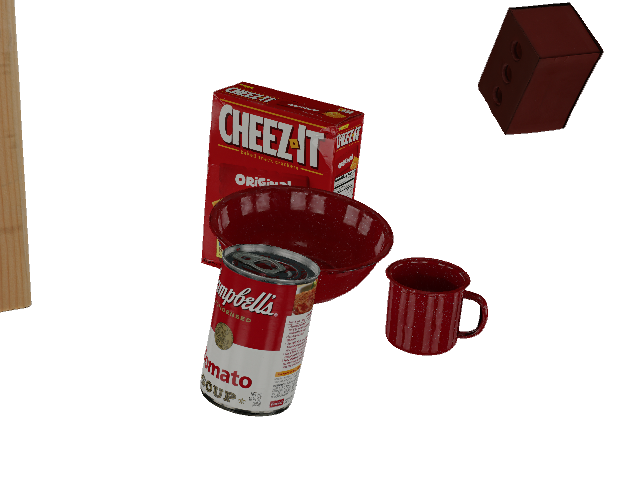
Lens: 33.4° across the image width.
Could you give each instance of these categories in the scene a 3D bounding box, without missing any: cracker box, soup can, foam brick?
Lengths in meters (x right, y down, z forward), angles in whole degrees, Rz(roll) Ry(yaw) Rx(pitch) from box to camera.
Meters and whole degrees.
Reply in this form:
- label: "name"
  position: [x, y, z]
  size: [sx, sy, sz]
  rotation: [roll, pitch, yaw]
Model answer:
- label: "cracker box"
  position: [-0.048, -0.056, 1.217]
  size: [0.164, 0.214, 0.072]
  rotation: [18, 26, 24]
- label: "soup can"
  position: [-0.043, 0.061, 0.738]
  size: [0.068, 0.102, 0.068]
  rotation: [11, 17, -4]
- label: "foam brick"
  position: [0.152, -0.120, 0.749]
  size: [0.051, 0.053, 0.078]
  rotation: [-10, -35, -19]

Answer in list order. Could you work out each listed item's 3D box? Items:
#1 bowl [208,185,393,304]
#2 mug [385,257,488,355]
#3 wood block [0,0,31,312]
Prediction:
- label: "bowl"
  position: [-0.019, 0.010, 0.934]
  size: [0.162, 0.055, 0.162]
  rotation: [6, 27, -3]
- label: "mug"
  position: [0.127, 0.076, 1.182]
  size: [0.117, 0.081, 0.093]
  rotation: [9, 24, 12]
- label: "wood block"
  position: [-0.222, -0.065, 0.600]
  size: [0.090, 0.206, 0.090]
  rotation: [-9, 27, -27]
